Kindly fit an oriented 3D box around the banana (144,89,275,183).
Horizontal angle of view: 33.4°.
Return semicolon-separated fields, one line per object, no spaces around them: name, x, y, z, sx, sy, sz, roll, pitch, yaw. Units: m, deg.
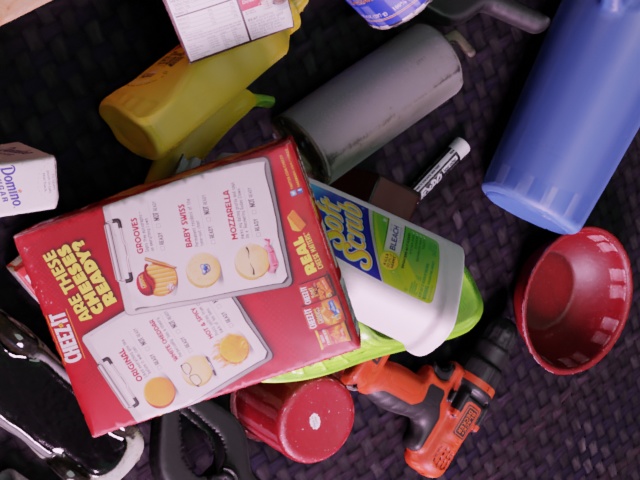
banana;-0.108;-0.058;0.892;0.069;0.037;0.197;39;79;-30

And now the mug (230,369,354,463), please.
mug;-0.015;0.142;0.968;0.093;0.082;0.117;44;76;-31

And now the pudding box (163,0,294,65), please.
pudding box;-0.074;-0.192;0.772;0.090;0.039;0.113;-19;135;-1

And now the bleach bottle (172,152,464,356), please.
bleach bottle;-0.006;0.001;0.873;0.250;0.068;0.102;24;52;-13

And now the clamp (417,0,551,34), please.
clamp;0.145;-0.236;1.006;0.171;0.039;0.120;-24;89;-23

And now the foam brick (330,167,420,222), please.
foam brick;0.042;-0.034;0.970;0.052;0.078;0.051;22;89;-32

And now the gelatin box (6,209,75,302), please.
gelatin box;-0.196;0.032;0.861;0.073;0.030;0.089;-43;119;-19

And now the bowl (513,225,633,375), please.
bowl;0.259;0.059;1.141;0.161;0.055;0.162;-8;105;-31

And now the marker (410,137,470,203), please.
marker;0.101;-0.054;1.038;0.121;0.020;0.020;-46;120;-16

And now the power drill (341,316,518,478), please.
power drill;0.105;0.122;1.056;0.187;0.057;0.184;40;75;-31

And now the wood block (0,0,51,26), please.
wood block;-0.197;-0.228;0.768;0.205;0.090;0.091;-34;117;-21

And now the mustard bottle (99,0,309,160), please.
mustard bottle;-0.082;-0.143;0.855;0.191;0.096;0.058;-42;117;-18

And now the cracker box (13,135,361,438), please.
cracker box;-0.094;0.032;0.802;0.214;0.072;0.164;-19;98;4

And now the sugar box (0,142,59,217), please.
sugar box;-0.283;-0.035;0.753;0.175;0.093;0.048;-8;105;-31

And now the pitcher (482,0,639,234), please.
pitcher;0.263;-0.131;1.070;0.149;0.145;0.243;27;89;-22

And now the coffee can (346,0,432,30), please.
coffee can;0.033;-0.261;0.899;0.140;0.103;0.103;37;80;-33

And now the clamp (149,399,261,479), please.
clamp;-0.095;0.222;0.922;0.164;0.036;0.210;-37;99;-36
